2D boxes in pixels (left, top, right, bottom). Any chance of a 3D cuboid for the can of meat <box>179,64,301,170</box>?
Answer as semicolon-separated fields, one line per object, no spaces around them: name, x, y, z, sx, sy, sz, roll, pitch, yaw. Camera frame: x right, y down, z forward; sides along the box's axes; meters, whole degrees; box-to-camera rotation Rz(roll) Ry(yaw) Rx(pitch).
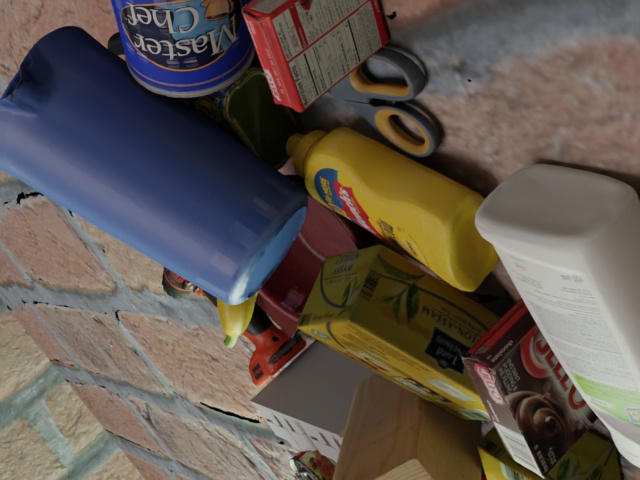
can of meat;-0.072;-0.110;0.889;0.084;0.057;0.102;26;160;39

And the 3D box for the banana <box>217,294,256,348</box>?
banana;-0.086;0.005;1.014;0.070;0.037;0.198;-4;87;60

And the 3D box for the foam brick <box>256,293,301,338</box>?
foam brick;-0.015;0.046;1.020;0.053;0.078;0.051;45;156;8

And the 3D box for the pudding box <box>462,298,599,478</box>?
pudding box;0.160;0.099;0.769;0.039;0.090;0.113;21;145;52

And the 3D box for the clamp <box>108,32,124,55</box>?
clamp;-0.145;-0.180;0.954;0.165;0.036;0.210;41;160;19

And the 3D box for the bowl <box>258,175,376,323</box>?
bowl;-0.006;0.001;0.933;0.162;0.055;0.162;25;136;27

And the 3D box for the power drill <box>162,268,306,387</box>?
power drill;-0.109;0.081;1.231;0.187;0.057;0.185;47;157;2

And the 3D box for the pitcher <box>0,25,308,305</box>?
pitcher;-0.133;-0.054;0.860;0.243;0.149;0.145;33;134;8

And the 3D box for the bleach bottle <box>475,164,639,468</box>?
bleach bottle;0.192;0.070;0.701;0.103;0.068;0.250;19;146;52

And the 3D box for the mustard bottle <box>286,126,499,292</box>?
mustard bottle;0.044;-0.037;0.804;0.192;0.058;0.096;33;165;36

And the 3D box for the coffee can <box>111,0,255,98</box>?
coffee can;-0.104;-0.188;0.779;0.103;0.102;0.140;38;155;25

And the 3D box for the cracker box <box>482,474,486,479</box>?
cracker box;0.098;0.292;1.092;0.214;0.164;0.072;110;161;-65

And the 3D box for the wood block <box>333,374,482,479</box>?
wood block;0.077;0.185;0.911;0.091;0.090;0.206;54;-162;-11

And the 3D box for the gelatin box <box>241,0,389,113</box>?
gelatin box;-0.002;-0.138;0.688;0.030;0.089;0.073;28;150;42

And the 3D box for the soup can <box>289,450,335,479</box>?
soup can;0.023;0.244;1.229;0.068;0.102;0.068;40;156;21

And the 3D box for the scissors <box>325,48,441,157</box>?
scissors;0.023;-0.101;0.798;0.096;0.016;0.202;55;158;-18
